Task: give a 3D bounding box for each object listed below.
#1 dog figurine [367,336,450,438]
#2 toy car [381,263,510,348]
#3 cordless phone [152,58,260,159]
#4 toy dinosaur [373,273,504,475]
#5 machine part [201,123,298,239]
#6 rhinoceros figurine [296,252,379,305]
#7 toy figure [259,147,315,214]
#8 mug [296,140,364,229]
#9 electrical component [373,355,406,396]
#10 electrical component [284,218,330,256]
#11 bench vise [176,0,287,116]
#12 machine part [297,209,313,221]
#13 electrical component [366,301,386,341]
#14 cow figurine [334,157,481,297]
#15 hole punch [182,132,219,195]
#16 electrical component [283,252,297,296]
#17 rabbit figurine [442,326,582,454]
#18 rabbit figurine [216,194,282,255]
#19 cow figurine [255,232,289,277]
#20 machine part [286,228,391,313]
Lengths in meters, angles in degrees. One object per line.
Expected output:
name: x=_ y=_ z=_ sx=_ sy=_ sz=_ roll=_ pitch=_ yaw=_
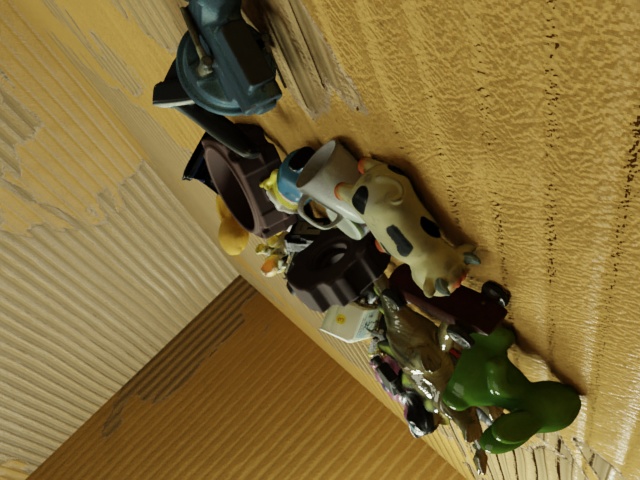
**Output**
dog figurine: x=0.196 y=0.314 z=1.166 sx=0.219 sy=0.108 sz=0.191 roll=62 pitch=-171 yaw=-8
toy car: x=0.169 y=0.081 z=0.737 sx=0.202 sy=0.089 sz=0.053 roll=25 pitch=156 yaw=54
cordless phone: x=-0.149 y=-0.192 z=0.829 sx=0.184 sy=0.088 sz=0.146 roll=40 pitch=-161 yaw=6
toy dinosaur: x=0.175 y=0.191 z=0.940 sx=0.471 sy=0.105 sz=0.198 roll=65 pitch=159 yaw=1
machine part: x=-0.135 y=-0.111 z=1.009 sx=0.202 sy=0.087 sz=0.200 roll=27 pitch=143 yaw=59
rhinoceros figurine: x=0.040 y=0.060 z=1.091 sx=0.190 sy=0.073 sz=0.112 roll=34 pitch=171 yaw=1
toy figure: x=-0.030 y=-0.094 z=0.848 sx=0.082 sy=0.089 sz=0.180 roll=57 pitch=159 yaw=4
mug: x=0.027 y=-0.061 z=0.722 sx=0.107 sy=0.109 sz=0.081 roll=35 pitch=166 yaw=-19
electrical component: x=0.132 y=0.262 z=1.010 sx=0.094 sy=0.021 sz=0.063 roll=48 pitch=163 yaw=43
electrical component: x=-0.002 y=-0.003 z=1.024 sx=0.119 sy=0.075 sz=0.047 roll=5 pitch=132 yaw=19
bench vise: x=-0.134 y=-0.238 z=0.645 sx=0.223 sy=0.129 sz=0.241 roll=51 pitch=163 yaw=-10
machine part: x=-0.042 y=-0.056 z=1.098 sx=0.084 sy=0.039 sz=0.138 roll=48 pitch=172 yaw=31
electrical component: x=0.142 y=0.165 z=1.084 sx=0.078 sy=0.102 sz=0.045 roll=-2 pitch=140 yaw=40
cow figurine: x=0.113 y=-0.008 z=0.658 sx=0.194 sy=0.085 sz=0.127 roll=52 pitch=172 yaw=-22
hole punch: x=-0.234 y=-0.169 z=1.169 sx=0.092 sy=0.142 sz=0.116 roll=23 pitch=-168 yaw=-25
electrical component: x=-0.031 y=0.066 z=1.209 sx=0.058 sy=0.114 sz=0.134 roll=16 pitch=-167 yaw=-20
rabbit figurine: x=0.270 y=0.212 z=0.746 sx=0.170 sy=0.159 sz=0.121 roll=24 pitch=150 yaw=21
rabbit figurine: x=-0.166 y=-0.050 z=1.208 sx=0.162 sy=0.173 sz=0.122 roll=42 pitch=171 yaw=-3
cow figurine: x=-0.104 y=0.026 z=1.312 sx=0.068 sy=0.167 sz=0.098 roll=-17 pitch=143 yaw=27
machine part: x=0.026 y=0.039 z=0.889 sx=0.056 sy=0.179 sz=0.179 roll=54 pitch=165 yaw=-25
